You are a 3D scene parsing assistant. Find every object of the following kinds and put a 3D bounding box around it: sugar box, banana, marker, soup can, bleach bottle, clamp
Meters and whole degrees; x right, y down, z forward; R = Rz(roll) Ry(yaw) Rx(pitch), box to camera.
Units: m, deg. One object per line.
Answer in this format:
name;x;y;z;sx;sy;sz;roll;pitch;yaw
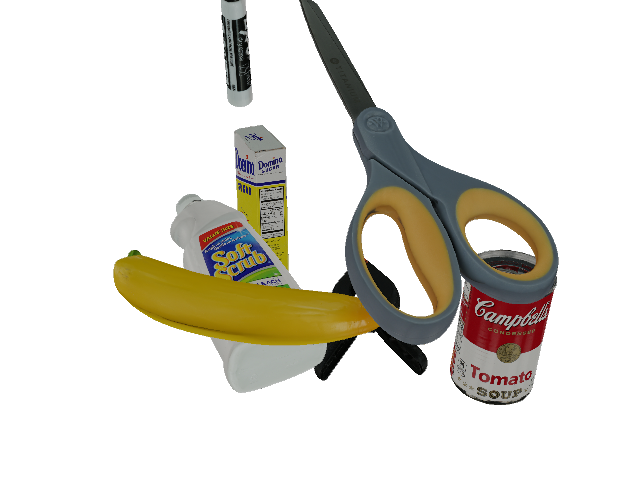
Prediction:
sugar box;-0.073;-0.043;1.305;0.048;0.176;0.093;-12;26;-17
banana;-0.061;0.035;0.680;0.198;0.037;0.069;14;33;25
marker;-0.060;-0.146;0.756;0.020;0.020;0.121;0;-42;0
soup can;0.140;0.067;0.827;0.068;0.102;0.068;4;30;-2
bleach bottle;-0.090;0.034;1.034;0.102;0.068;0.251;-17;41;-21
clamp;0.061;0.089;1.189;0.120;0.171;0.039;7;-43;3

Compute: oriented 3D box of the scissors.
scissors;0.044;-0.041;0.468;0.096;0.202;0.016;3;-40;-10
